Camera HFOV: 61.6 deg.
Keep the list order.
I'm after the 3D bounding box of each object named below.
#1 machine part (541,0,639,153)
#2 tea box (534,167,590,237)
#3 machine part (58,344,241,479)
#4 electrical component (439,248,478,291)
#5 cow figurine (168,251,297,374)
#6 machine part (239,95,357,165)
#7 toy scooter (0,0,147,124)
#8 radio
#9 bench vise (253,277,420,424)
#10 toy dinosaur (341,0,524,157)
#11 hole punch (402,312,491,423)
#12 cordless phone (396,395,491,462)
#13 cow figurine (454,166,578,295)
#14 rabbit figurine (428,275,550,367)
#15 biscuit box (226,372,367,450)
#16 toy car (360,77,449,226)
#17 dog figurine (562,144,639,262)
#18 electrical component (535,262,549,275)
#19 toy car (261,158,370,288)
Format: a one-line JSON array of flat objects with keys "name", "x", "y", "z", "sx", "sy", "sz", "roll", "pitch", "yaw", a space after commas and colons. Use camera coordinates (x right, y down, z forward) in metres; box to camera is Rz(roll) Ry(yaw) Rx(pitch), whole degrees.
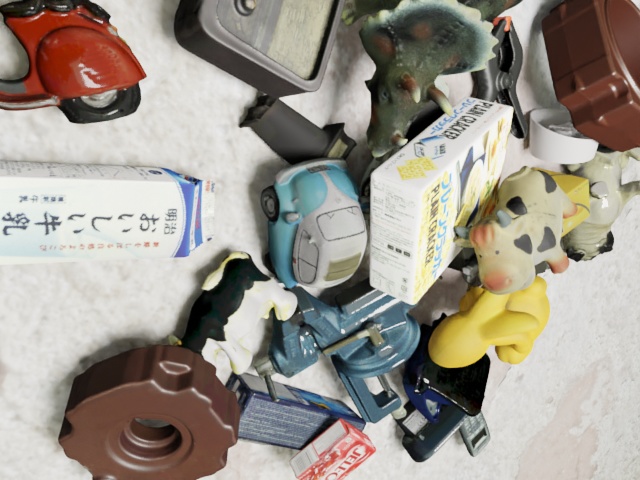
[{"name": "machine part", "x": 0.407, "y": -0.237, "z": 0.744, "sx": 0.201, "sy": 0.087, "sz": 0.201, "roll": 11, "pitch": 68, "yaw": -34}, {"name": "tea box", "x": 0.305, "y": -0.036, "z": 0.796, "sx": 0.170, "sy": 0.098, "sz": 0.068, "roll": -31, "pitch": 121, "yaw": -22}, {"name": "machine part", "x": -0.171, "y": 0.189, "z": 0.552, "sx": 0.179, "sy": 0.056, "sz": 0.179, "roll": -3, "pitch": 121, "yaw": -6}, {"name": "electrical component", "x": 0.184, "y": 0.021, "z": 0.733, "sx": 0.045, "sy": 0.102, "sz": 0.078, "roll": -38, "pitch": 126, "yaw": -23}, {"name": "cow figurine", "x": -0.114, "y": 0.096, "z": 0.589, "sx": 0.167, "sy": 0.068, "sz": 0.098, "roll": -49, "pitch": 125, "yaw": -10}, {"name": "machine part", "x": -0.021, "y": -0.112, "z": 0.598, "sx": 0.138, "sy": 0.039, "sz": 0.084, "roll": 27, "pitch": 99, "yaw": -38}, {"name": "toy scooter", "x": -0.237, "y": -0.153, "z": 0.422, "sx": 0.184, "sy": 0.075, "sz": 0.135, "roll": -16, "pitch": 115, "yaw": -23}, {"name": "radio", "x": -0.040, "y": -0.261, "z": 0.491, "sx": 0.131, "sy": 0.073, "sz": 0.229, "roll": 17, "pitch": 86, "yaw": -35}, {"name": "bench vise", "x": 0.041, "y": 0.154, "z": 0.681, "sx": 0.224, "sy": 0.129, "sz": 0.240, "roll": -34, "pitch": 117, "yaw": -15}, {"name": "toy dinosaur", "x": 0.164, "y": -0.269, "z": 0.567, "sx": 0.405, "sy": 0.192, "sz": 0.131, "roll": -45, "pitch": 126, "yaw": -11}, {"name": "hole punch", "x": 0.171, "y": 0.192, "z": 0.785, "sx": 0.116, "sy": 0.092, "sz": 0.142, "roll": 39, "pitch": 53, "yaw": -10}, {"name": "cordless phone", "x": 0.210, "y": 0.317, "z": 0.868, "sx": 0.146, "sy": 0.089, "sz": 0.184, "roll": -41, "pitch": 128, "yaw": -15}, {"name": "cow figurine", "x": 0.231, "y": -0.014, "z": 0.628, "sx": 0.127, "sy": 0.085, "sz": 0.195, "roll": 46, "pitch": 50, "yaw": -17}, {"name": "rabbit figurine", "x": 0.228, "y": 0.117, "z": 0.720, "sx": 0.173, "sy": 0.122, "sz": 0.162, "roll": -20, "pitch": 160, "yaw": -24}, {"name": "biscuit box", "x": -0.033, "y": 0.228, "z": 0.692, "sx": 0.202, "sy": 0.059, "sz": 0.062, "roll": 28, "pitch": 90, "yaw": -36}, {"name": "toy car", "x": 0.104, "y": -0.108, "z": 0.668, "sx": 0.073, "sy": 0.056, "sz": 0.201, "roll": 15, "pitch": 99, "yaw": -42}, {"name": "dog figurine", "x": 0.446, "y": -0.074, "z": 0.894, "sx": 0.190, "sy": 0.121, "sz": 0.172, "roll": 89, "pitch": 11, "yaw": -59}, {"name": "electrical component", "x": 0.363, "y": 0.030, "z": 0.902, "sx": 0.094, "sy": 0.021, "sz": 0.063, "roll": -8, "pitch": 111, "yaw": -32}, {"name": "toy car", "x": -0.001, "y": -0.002, "z": 0.590, "sx": 0.109, "sy": 0.103, "sz": 0.161, "roll": -12, "pitch": 129, "yaw": -29}]
